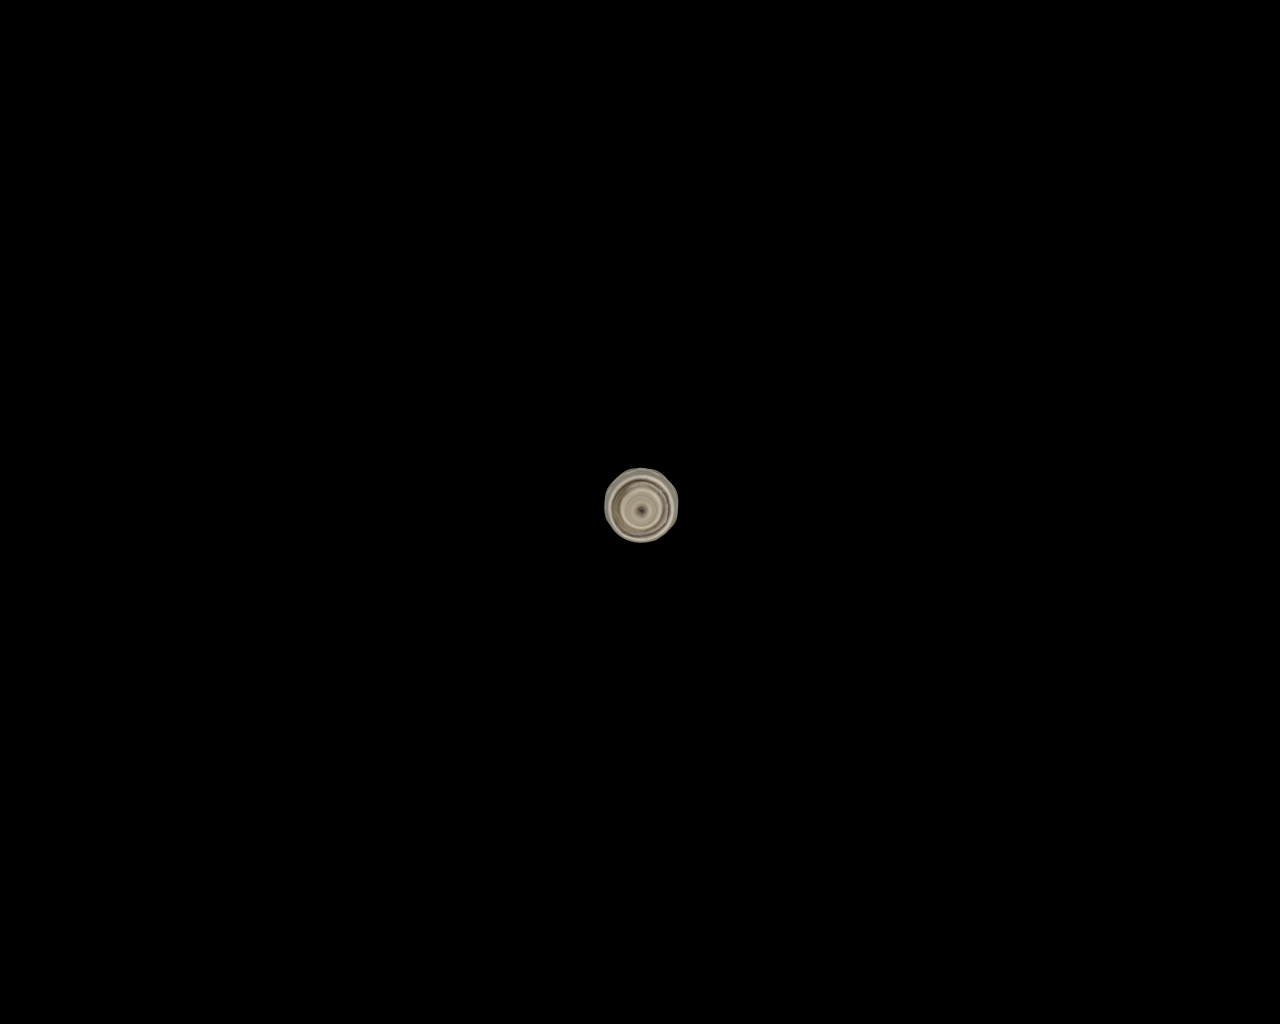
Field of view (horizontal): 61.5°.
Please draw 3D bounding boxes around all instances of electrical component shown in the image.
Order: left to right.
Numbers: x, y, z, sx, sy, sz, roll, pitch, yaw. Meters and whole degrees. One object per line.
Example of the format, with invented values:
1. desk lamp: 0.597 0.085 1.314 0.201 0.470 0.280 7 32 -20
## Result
1. electrical component: 0.001 -0.003 0.650 0.048 0.048 0.062 0 4 0
